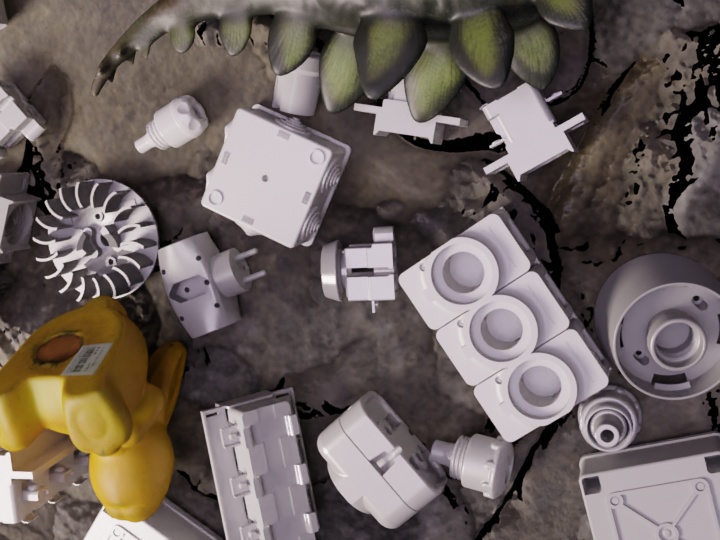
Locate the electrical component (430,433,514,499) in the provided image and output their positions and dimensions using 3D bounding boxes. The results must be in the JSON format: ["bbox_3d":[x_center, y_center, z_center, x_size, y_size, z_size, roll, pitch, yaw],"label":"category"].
[{"bbox_3d":[0.086,0.148,0.838,0.062,0.048,0.048,12,101,20],"label":"electrical component"}]

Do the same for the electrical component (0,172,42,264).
[{"bbox_3d":[-0.313,-0.047,0.915,0.064,0.042,0.081,18,101,15],"label":"electrical component"}]

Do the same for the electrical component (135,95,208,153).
[{"bbox_3d":[-0.155,-0.113,0.868,0.061,0.035,0.035,-28,90,19],"label":"electrical component"}]

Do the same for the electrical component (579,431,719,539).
[{"bbox_3d":[0.228,0.186,0.799,0.109,0.056,0.108,-14,94,16],"label":"electrical component"}]

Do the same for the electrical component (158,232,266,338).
[{"bbox_3d":[-0.114,0.006,0.869,0.079,0.043,0.077,-20,92,16],"label":"electrical component"}]

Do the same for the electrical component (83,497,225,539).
[{"bbox_3d":[-0.184,0.254,0.916,0.109,0.056,0.108,34,105,8],"label":"electrical component"}]

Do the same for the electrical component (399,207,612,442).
[{"bbox_3d":[0.109,0.040,0.806,0.089,0.062,0.150,-34,88,16],"label":"electrical component"}]

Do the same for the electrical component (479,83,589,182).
[{"bbox_3d":[0.124,-0.104,0.793,0.081,0.042,0.063,-29,86,16],"label":"electrical component"}]

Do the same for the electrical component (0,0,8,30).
[{"bbox_3d":[-0.337,-0.214,0.870,0.099,0.099,0.064,-11,101,16],"label":"electrical component"}]

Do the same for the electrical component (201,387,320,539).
[{"bbox_3d":[-0.075,0.164,0.865,0.079,0.063,0.121,-13,96,-25],"label":"electrical component"}]

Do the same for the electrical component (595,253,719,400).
[{"bbox_3d":[0.226,0.043,0.788,0.099,0.064,0.099,1,107,3],"label":"electrical component"}]

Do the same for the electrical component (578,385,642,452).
[{"bbox_3d":[0.184,0.114,0.797,0.048,0.062,0.048,2,98,15],"label":"electrical component"}]

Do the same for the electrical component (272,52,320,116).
[{"bbox_3d":[-0.047,-0.146,0.833,0.040,0.040,0.046,16,107,12],"label":"electrical component"}]

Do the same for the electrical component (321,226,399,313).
[{"bbox_3d":[0.000,0.000,0.838,0.055,0.048,0.066,-2,97,7],"label":"electrical component"}]

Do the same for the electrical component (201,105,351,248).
[{"bbox_3d":[-0.067,-0.073,0.843,0.100,0.048,0.099,26,103,9],"label":"electrical component"}]

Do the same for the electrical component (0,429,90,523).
[{"bbox_3d":[-0.272,0.160,0.892,0.079,0.121,0.063,-2,100,15],"label":"electrical component"}]

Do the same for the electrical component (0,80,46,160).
[{"bbox_3d":[-0.304,-0.123,0.900,0.055,0.048,0.066,-42,86,9],"label":"electrical component"}]

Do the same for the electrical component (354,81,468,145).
[{"bbox_3d":[0.041,-0.129,0.811,0.081,0.042,0.063,10,97,12],"label":"electrical component"}]

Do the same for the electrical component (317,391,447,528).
[{"bbox_3d":[0.015,0.152,0.851,0.059,0.054,0.095,-42,86,16],"label":"electrical component"}]
